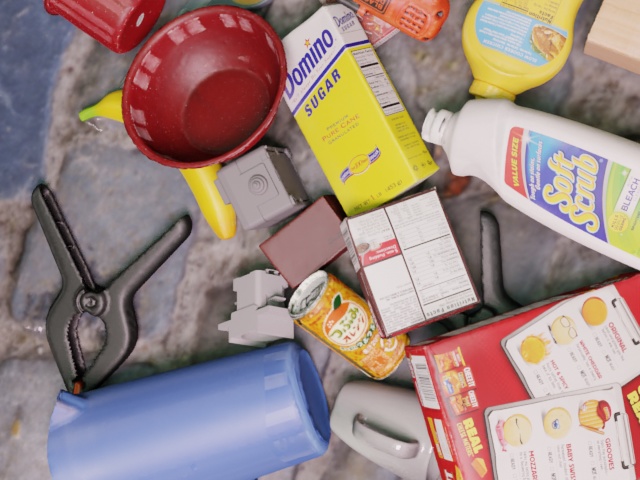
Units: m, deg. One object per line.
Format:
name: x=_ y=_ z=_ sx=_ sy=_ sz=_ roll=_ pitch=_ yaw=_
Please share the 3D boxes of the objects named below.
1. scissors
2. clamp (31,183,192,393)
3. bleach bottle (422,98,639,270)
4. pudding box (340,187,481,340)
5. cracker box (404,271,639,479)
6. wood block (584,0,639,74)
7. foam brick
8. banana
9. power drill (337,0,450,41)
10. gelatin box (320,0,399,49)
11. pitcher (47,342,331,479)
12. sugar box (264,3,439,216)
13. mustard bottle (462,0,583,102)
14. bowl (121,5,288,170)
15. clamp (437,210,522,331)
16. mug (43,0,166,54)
scissors: x=-0.108 y=-0.209 z=1.020 sx=0.096 sy=0.016 sz=0.202 roll=33 pitch=99 yaw=14
clamp: x=-0.209 y=0.055 z=1.044 sx=0.165 sy=0.036 sz=0.210 roll=5 pitch=96 yaw=12
bleach bottle: x=0.203 y=-0.049 z=0.898 sx=0.251 sy=0.068 sz=0.103 roll=22 pitch=111 yaw=17
pudding box: x=0.078 y=0.021 z=0.936 sx=0.090 sy=0.039 sz=0.113 roll=-19 pitch=84 yaw=-7
cracker box: x=0.195 y=0.135 z=0.902 sx=0.213 sy=0.072 sz=0.164 roll=-17 pitch=89 yaw=-15
wood block: x=0.334 y=-0.165 z=0.887 sx=0.206 sy=0.090 sz=0.090 roll=24 pitch=97 yaw=11
foam brick: x=-0.007 y=0.001 z=0.991 sx=0.078 sy=0.051 sz=0.053 roll=-38 pitch=86 yaw=11
banana: x=-0.141 y=-0.086 z=1.027 sx=0.198 sy=0.037 sz=0.070 roll=41 pitch=119 yaw=9
power drill: x=0.054 y=-0.278 z=0.889 sx=0.184 sy=0.057 sz=0.188 roll=29 pitch=132 yaw=-1
gelatin box: x=0.041 y=-0.224 z=0.980 sx=0.073 sy=0.030 sz=0.089 roll=-34 pitch=85 yaw=12
pitcher: x=-0.114 y=0.185 z=0.992 sx=0.243 sy=0.149 sz=0.145 roll=-17 pitch=73 yaw=9
sugar box: x=0.026 y=-0.115 z=0.964 sx=0.094 sy=0.048 sz=0.176 roll=-33 pitch=86 yaw=42
mustard bottle: x=0.179 y=-0.192 z=0.937 sx=0.096 sy=0.058 sz=0.192 roll=23 pitch=97 yaw=6
bowl: x=-0.097 y=-0.129 z=0.969 sx=0.162 sy=0.055 sz=0.162 roll=-7 pitch=69 yaw=18
clamp: x=0.151 y=0.062 z=0.965 sx=0.120 sy=0.039 sz=0.171 roll=-43 pitch=85 yaw=14
mug: x=-0.192 y=-0.239 z=1.008 sx=0.081 sy=0.093 sz=0.117 roll=35 pitch=73 yaw=5
